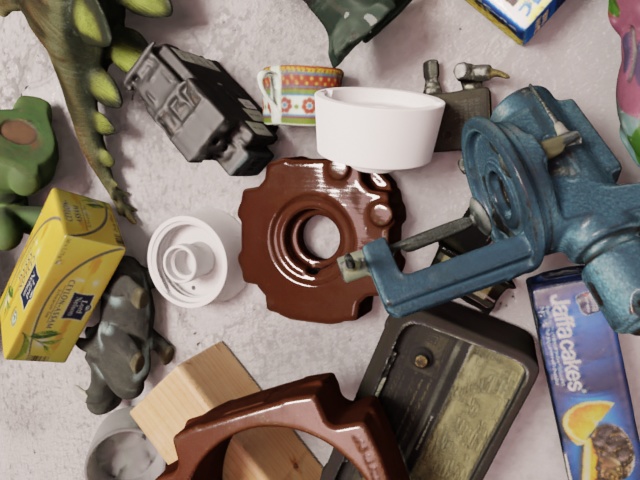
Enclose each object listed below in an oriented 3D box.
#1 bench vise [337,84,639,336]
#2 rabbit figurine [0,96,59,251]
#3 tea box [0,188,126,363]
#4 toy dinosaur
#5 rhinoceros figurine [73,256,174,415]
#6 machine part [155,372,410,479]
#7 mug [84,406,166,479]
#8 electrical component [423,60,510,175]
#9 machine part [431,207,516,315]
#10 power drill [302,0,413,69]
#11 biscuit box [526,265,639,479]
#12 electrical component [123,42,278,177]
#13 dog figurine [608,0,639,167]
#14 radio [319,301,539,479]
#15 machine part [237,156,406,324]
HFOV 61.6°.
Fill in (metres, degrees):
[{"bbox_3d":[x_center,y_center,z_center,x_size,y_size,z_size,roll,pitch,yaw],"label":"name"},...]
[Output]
[{"bbox_3d":[0.135,0.002,0.378,0.241,0.128,0.223,-20,71,2],"label":"bench vise"},{"bbox_3d":[-0.369,-0.065,0.644,0.159,0.121,0.170,54,132,10],"label":"rabbit figurine"},{"bbox_3d":[-0.289,0.041,0.594,0.169,0.068,0.098,-56,44,16],"label":"tea box"},{"bbox_3d":[-0.246,-0.243,0.538,0.199,0.105,0.470,25,128,29],"label":"toy dinosaur"},{"bbox_3d":[-0.233,0.114,0.623,0.112,0.073,0.190,16,102,17],"label":"rhinoceros figurine"},{"bbox_3d":[-0.023,0.230,0.462,0.201,0.087,0.201,-21,85,13],"label":"machine part"},{"bbox_3d":[-0.208,0.228,0.616,0.109,0.107,0.080,-13,100,-17],"label":"mug"},{"bbox_3d":[0.126,-0.109,0.474,0.078,0.045,0.102,4,98,19],"label":"electrical component"},{"bbox_3d":[0.152,-0.006,0.483,0.084,0.039,0.138,29,108,23],"label":"machine part"},{"bbox_3d":[-0.007,-0.262,0.452,0.086,0.232,0.207,-25,111,45],"label":"power drill"},{"bbox_3d":[0.226,0.126,0.457,0.059,0.063,0.202,-12,92,20],"label":"biscuit box"},{"bbox_3d":[-0.104,-0.120,0.523,0.058,0.115,0.134,-45,79,22],"label":"electrical component"},{"bbox_3d":[0.224,-0.156,0.357,0.219,0.108,0.191,26,104,-11],"label":"dog figurine"},{"bbox_3d":[0.096,0.170,0.506,0.131,0.073,0.229,25,105,16],"label":"radio"},{"bbox_3d":[-0.001,-0.002,0.531,0.180,0.056,0.179,3,99,21],"label":"machine part"}]
